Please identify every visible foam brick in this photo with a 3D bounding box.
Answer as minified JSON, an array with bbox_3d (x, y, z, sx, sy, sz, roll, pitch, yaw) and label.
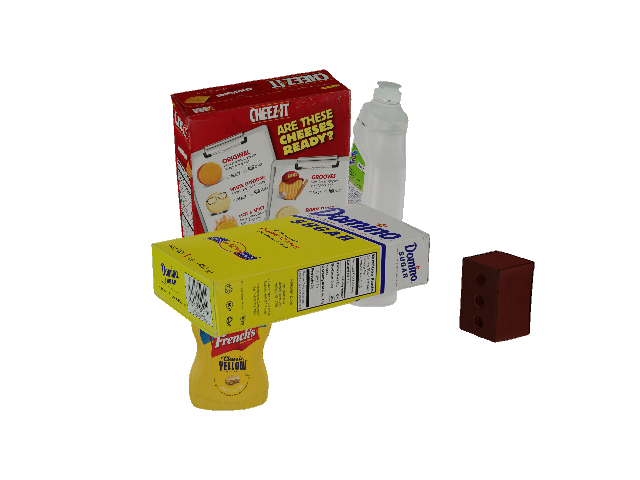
[{"bbox_3d":[0.175,0.055,1.061,0.051,0.078,0.053,-12,19,-36],"label":"foam brick"}]

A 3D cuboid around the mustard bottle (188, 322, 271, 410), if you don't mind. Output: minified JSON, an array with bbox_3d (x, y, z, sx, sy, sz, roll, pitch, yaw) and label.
[{"bbox_3d":[-0.107,0.109,1.285,0.096,0.192,0.058,0,20,-12],"label":"mustard bottle"}]

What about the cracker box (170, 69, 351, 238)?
[{"bbox_3d":[-0.057,-0.050,1.059,0.164,0.214,0.072,-12,32,-19],"label":"cracker box"}]

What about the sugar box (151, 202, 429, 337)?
[{"bbox_3d":[-0.019,0.016,0.751,0.175,0.048,0.093,-15,25,-31],"label":"sugar box"}]

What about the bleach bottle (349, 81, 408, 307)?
[{"bbox_3d":[0.063,-0.056,1.235,0.068,0.251,0.103,-1,22,-23],"label":"bleach bottle"}]
